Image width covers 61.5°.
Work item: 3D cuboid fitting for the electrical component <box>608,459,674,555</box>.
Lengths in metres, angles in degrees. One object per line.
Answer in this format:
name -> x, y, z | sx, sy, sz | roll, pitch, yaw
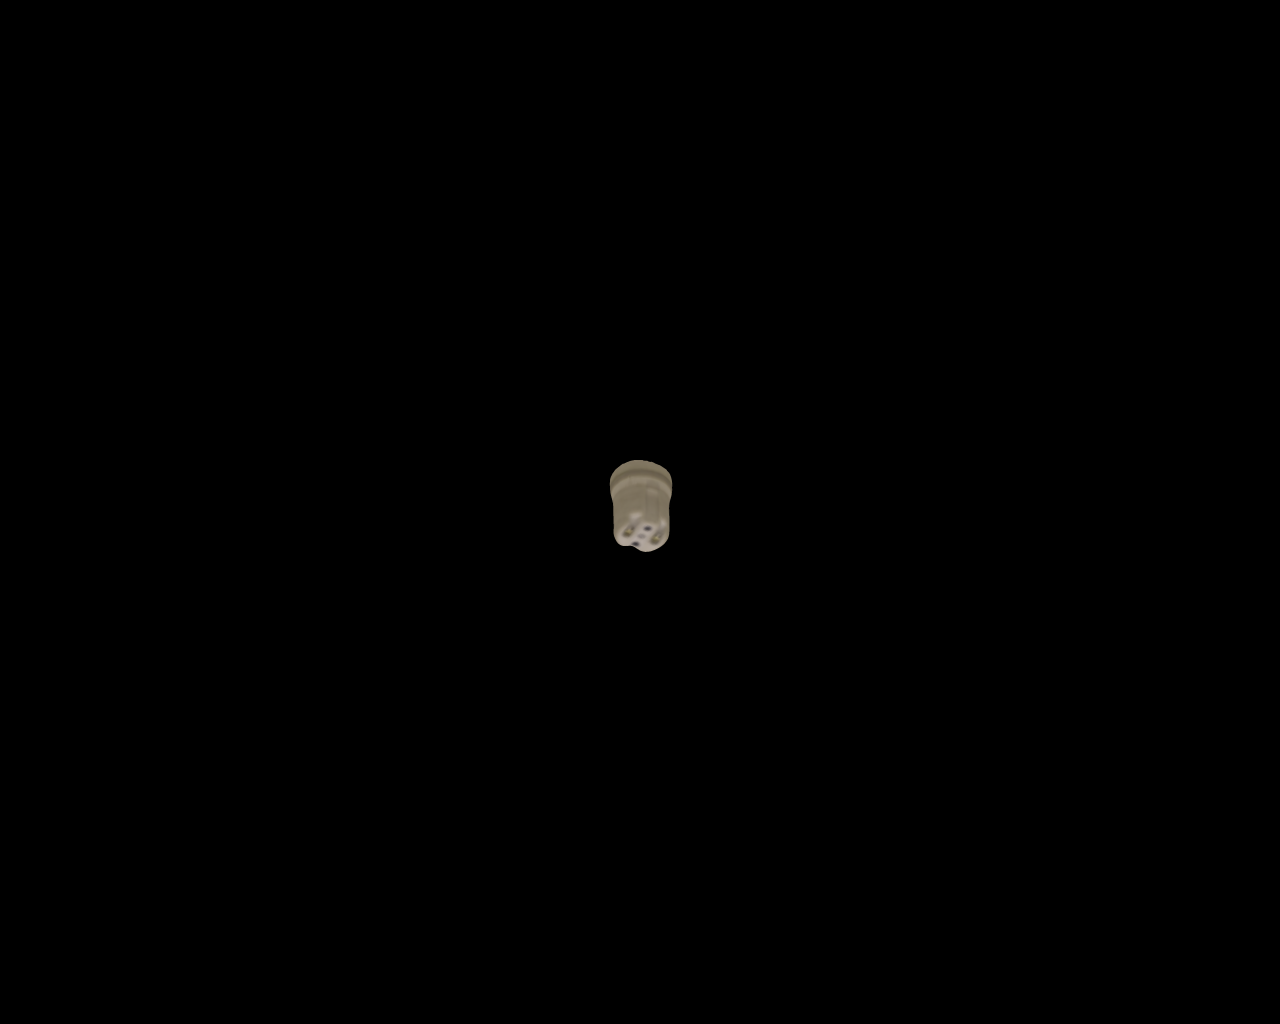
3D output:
electrical component -> 0.001, -0.003, 0.650 | 0.040, 0.046, 0.040 | 0, -37, 0
